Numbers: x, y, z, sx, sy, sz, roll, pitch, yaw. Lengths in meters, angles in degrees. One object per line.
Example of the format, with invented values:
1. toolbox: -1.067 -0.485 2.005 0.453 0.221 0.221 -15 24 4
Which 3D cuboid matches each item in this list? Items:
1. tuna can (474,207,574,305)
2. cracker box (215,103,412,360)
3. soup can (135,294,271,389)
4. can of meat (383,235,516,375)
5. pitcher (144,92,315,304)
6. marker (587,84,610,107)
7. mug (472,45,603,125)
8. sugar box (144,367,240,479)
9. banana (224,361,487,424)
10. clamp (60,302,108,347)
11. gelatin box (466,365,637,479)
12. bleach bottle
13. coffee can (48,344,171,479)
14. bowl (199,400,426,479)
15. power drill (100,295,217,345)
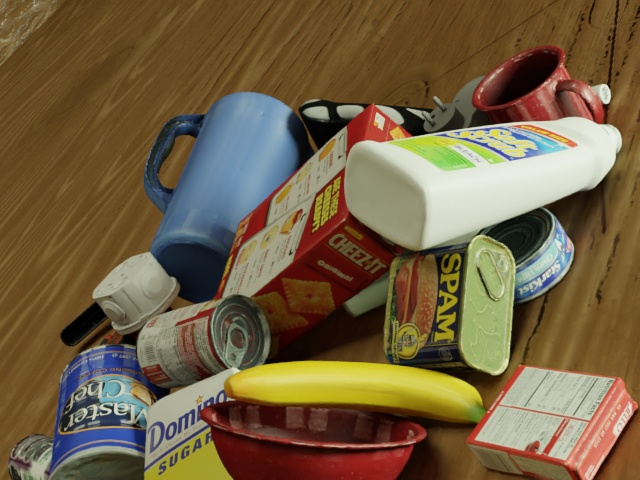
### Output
1. tuna can: 0.160 0.012 0.868 0.086 0.033 0.086 -29 27 16
2. cracker box: -0.006 0.001 0.971 0.214 0.072 0.164 -39 25 38
3. soup can: -0.102 0.089 0.919 0.102 0.068 0.068 -17 32 39
4. can of meat: 0.098 0.053 0.821 0.084 0.057 0.102 -11 65 46
5. pitcher: -0.112 -0.049 1.195 0.149 0.145 0.242 -16 35 31
6. marker: 0.226 -0.131 1.044 0.121 0.020 0.020 -8 37 45
7. mug: 0.207 -0.119 0.974 0.117 0.081 0.093 -1 43 51
8. sugar box: -0.090 0.192 0.815 0.093 0.048 0.176 -26 46 21
9. banana: 0.032 0.109 0.780 0.198 0.037 0.069 5 -3 6
10. clamp: -0.214 0.044 1.260 0.165 0.036 0.209 -31 12 43
11. gelatin box: 0.152 0.122 0.701 0.089 0.030 0.073 2 44 52
12. bleach bottle: 0.147 -0.061 0.869 0.250 0.068 0.103 -17 35 -34
13. coffee can: -0.181 0.173 0.930 0.103 0.102 0.140 -31 32 12
14. bowl: -0.007 0.154 0.759 0.162 0.161 0.055 6 92 55
15. power drill: -0.159 0.117 1.066 0.188 0.057 0.184 -15 33 38
